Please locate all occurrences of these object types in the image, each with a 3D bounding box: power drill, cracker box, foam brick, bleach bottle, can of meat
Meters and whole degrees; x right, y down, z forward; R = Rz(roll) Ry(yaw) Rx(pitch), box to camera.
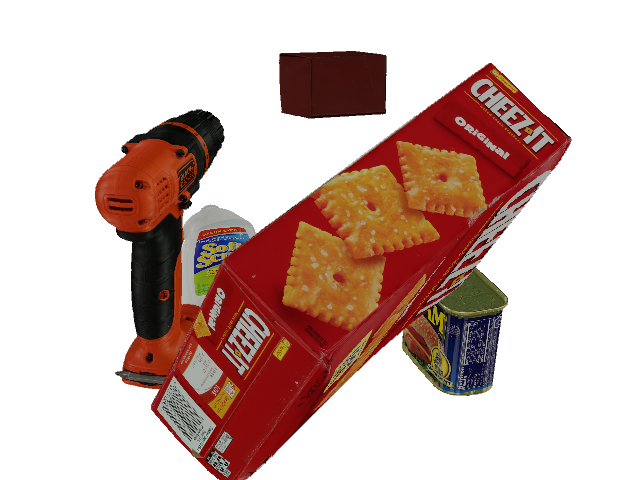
[{"bbox_3d":[-0.113,0.004,0.815,0.057,0.188,0.184,4,23,14],"label":"power drill"},{"bbox_3d":[0.022,0.020,0.571,0.213,0.072,0.164,-37,-13,-36],"label":"cracker box"},{"bbox_3d":[0.011,-0.133,0.904,0.078,0.051,0.053,-7,16,-30],"label":"foam brick"},{"bbox_3d":[-0.105,0.030,1.079,0.102,0.068,0.251,-3,28,-12],"label":"bleach bottle"},{"bbox_3d":[0.109,0.070,0.895,0.057,0.084,0.102,-8,28,-20],"label":"can of meat"}]
